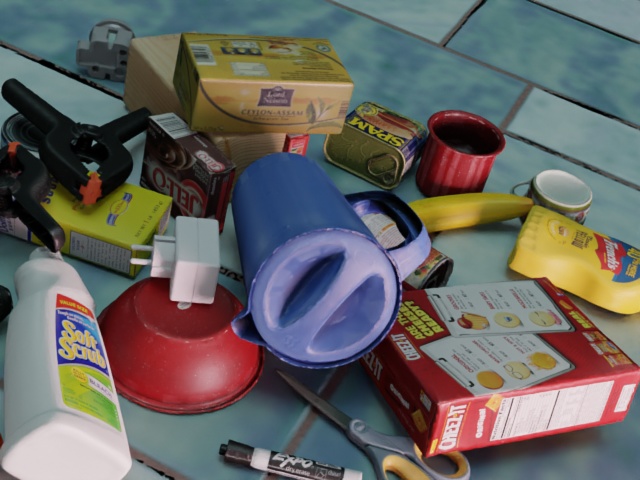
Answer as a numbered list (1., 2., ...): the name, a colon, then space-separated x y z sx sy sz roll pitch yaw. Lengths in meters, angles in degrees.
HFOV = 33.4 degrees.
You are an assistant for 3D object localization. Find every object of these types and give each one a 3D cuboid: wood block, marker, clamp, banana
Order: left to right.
1. clamp: -0.302 -0.035 0.991 0.120 0.039 0.171 -3 33 -16
2. clamp: -0.234 -0.101 1.102 0.164 0.036 0.210 5 32 -28
3. wood block: -0.134 -0.140 1.200 0.090 0.091 0.206 -14 47 -32
4. marker: -0.025 0.189 0.893 0.121 0.020 0.020 14 39 -1
5. banana: 0.147 -0.027 1.187 0.197 0.037 0.070 -11 21 -34

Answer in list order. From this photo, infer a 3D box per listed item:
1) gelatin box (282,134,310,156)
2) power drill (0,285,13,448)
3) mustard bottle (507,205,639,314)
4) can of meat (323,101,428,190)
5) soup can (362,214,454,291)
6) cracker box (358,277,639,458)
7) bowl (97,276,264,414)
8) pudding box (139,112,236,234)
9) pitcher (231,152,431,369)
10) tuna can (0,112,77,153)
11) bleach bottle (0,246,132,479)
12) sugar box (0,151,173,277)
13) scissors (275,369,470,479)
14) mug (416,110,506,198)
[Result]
1. gelatin box: -0.054 -0.110 1.203 0.030 0.073 0.089 -17 49 -34
2. power drill: -0.320 0.112 0.863 0.184 0.057 0.188 -14 44 -27
3. mustard bottle: 0.306 0.031 1.161 0.192 0.058 0.096 24 37 11
4. can of meat: 0.068 -0.115 1.264 0.102 0.057 0.083 27 37 14
5. soup can: 0.076 0.021 1.091 0.102 0.069 0.068 34 42 23
6. cracker box: 0.159 0.112 0.992 0.213 0.072 0.164 -6 33 -23
7. bowl: -0.125 0.079 0.966 0.162 0.055 0.162 9 38 -8
8. pudding box: -0.139 -0.067 1.111 0.039 0.090 0.114 -19 49 -37
9. pitcher: -0.007 0.001 1.000 0.149 0.145 0.243 16 20 -18
10. tuna can: -0.300 -0.104 1.148 0.086 0.034 0.086 9 39 -8
11. bleach bottle: -0.223 0.091 0.891 0.102 0.068 0.251 41 17 -41
12. sugar box: -0.246 -0.031 1.067 0.176 0.048 0.093 19 39 4
13. scissors: 0.053 0.168 0.947 0.096 0.016 0.202 -16 48 -35
14. mug: 0.160 -0.100 1.254 0.093 0.082 0.117 11 39 -5
